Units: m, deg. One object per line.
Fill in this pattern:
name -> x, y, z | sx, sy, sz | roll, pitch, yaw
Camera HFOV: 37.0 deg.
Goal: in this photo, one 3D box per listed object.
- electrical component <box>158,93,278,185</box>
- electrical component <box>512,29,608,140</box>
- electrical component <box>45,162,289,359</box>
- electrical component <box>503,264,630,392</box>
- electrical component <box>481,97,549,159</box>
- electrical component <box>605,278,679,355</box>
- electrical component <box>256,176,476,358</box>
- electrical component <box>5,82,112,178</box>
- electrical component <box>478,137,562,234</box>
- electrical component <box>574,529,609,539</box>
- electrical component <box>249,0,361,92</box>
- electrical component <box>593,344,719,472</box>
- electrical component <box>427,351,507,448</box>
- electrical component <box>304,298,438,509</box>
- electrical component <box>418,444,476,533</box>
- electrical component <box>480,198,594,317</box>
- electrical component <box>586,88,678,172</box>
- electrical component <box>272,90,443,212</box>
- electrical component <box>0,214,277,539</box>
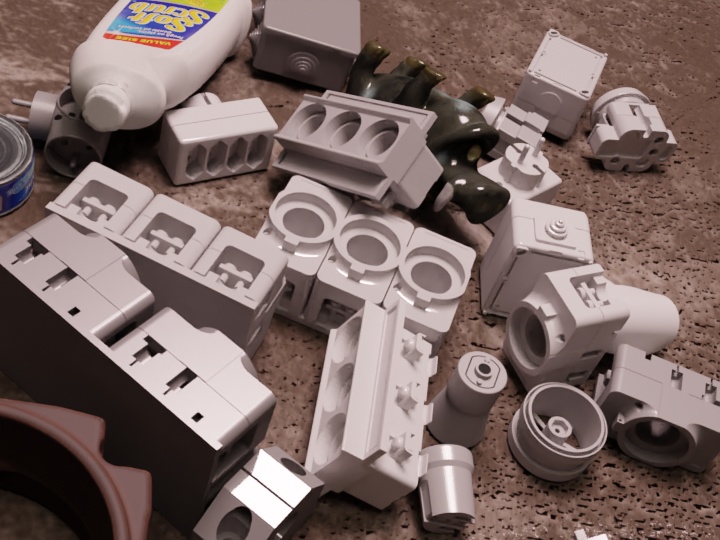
electrical component -> -0.122, -0.116, 0.863 | 0.083, 0.047, 0.075 | -14, 54, -28
electrical component -> 0.186, -0.174, 1.008 | 0.062, 0.061, 0.096 | 26, 47, 5
electrical component -> -0.131, 0.001, 0.725 | 0.150, 0.089, 0.061 | 26, 46, 5
electrical component -> 0.144, 0.044, 0.778 | 0.056, 0.089, 0.050 | -9, 53, -25
electrical component -> 0.130, -0.123, 0.955 | 0.055, 0.048, 0.066 | 31, 47, -1
electrical component -> 0.194, 0.031, 0.836 | 0.077, 0.043, 0.079 | 4, 25, -36
electrical component -> 0.000, 0.000, 0.789 | 0.150, 0.061, 0.089 | 23, 46, 2
electrical component -> -0.231, -0.116, 0.828 | 0.079, 0.044, 0.077 | 12, 47, -9
electrical component -> 0.132, -0.079, 0.894 | 0.066, 0.076, 0.047 | -26, 62, -35
electrical component -> 0.136, 0.226, 0.629 | 0.063, 0.078, 0.121 | -15, 53, -2
electrical component -> -0.049, -0.212, 0.967 | 0.100, 0.048, 0.099 | 14, 44, -14
electrical component -> 0.217, 0.103, 0.777 | 0.089, 0.050, 0.055 | 22, 46, 2
electrical component -> 0.075, 0.086, 0.734 | 0.044, 0.065, 0.044 | 9, 47, -10
electrical component -> 0.009, 0.090, 0.709 | 0.063, 0.079, 0.121 | 31, 43, -21
electrical component -> 0.055, 0.142, 0.697 | 0.040, 0.040, 0.046 | 6, 53, -14
electrical component -> 0.135, -0.012, 0.821 | 0.062, 0.096, 0.061 | 12, 47, -8
electrical component -> 0.246, -0.130, 0.992 | 0.078, 0.058, 0.057 | 1, 52, -18
electrical component -> 0.000, -0.090, 0.828 | 0.121, 0.063, 0.078 | 21, 70, 45
electrical component -> -0.143, 0.061, 0.657 | 0.186, 0.105, 0.060 | 37, 49, 15
